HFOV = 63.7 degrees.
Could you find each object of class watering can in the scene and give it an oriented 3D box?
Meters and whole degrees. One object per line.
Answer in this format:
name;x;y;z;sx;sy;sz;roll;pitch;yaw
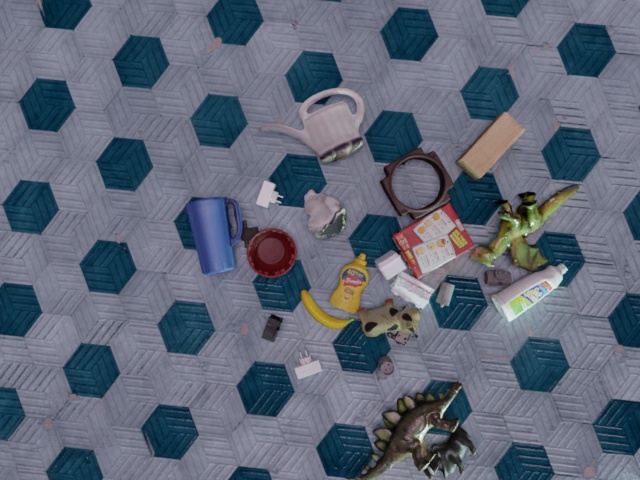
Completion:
watering can;-0.005;-0.352;1.667;0.347;0.104;0.224;-25;90;0

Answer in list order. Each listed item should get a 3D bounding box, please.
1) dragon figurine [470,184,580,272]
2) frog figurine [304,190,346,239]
dragon figurine;0.674;-0.021;1.660;0.411;0.123;0.240;-15;103;-7
frog figurine;0.005;-0.085;1.680;0.162;0.122;0.136;40;101;37
